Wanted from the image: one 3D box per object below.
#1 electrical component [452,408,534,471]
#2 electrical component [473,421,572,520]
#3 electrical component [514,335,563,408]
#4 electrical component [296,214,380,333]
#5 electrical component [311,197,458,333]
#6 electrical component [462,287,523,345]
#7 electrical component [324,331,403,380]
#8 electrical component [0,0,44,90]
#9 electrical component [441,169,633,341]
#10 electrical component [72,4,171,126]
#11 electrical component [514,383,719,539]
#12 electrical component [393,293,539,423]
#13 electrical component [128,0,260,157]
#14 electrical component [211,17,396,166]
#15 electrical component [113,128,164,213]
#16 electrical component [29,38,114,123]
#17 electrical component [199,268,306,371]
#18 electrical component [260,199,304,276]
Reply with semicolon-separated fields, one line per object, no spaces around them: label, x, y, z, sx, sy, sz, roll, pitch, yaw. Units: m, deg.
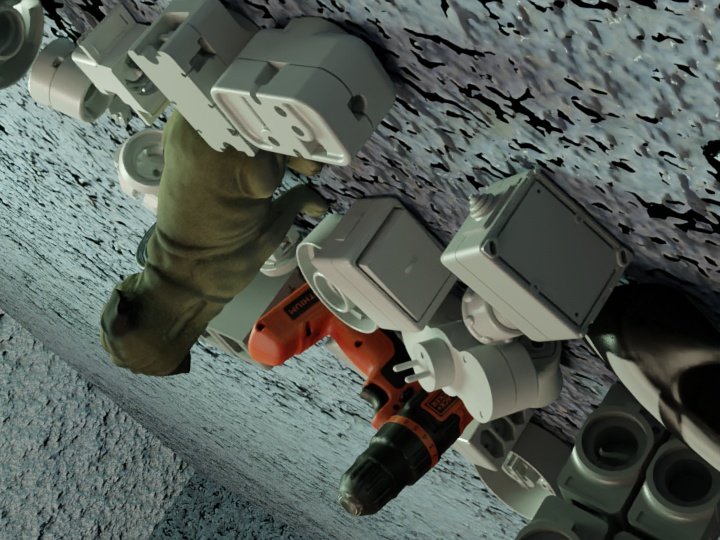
electrical component;0.101;0.132;0.957;0.047;0.065;0.077;46;159;-30
electrical component;0.152;0.180;0.991;0.099;0.064;0.099;31;162;12
electrical component;0.129;0.068;0.790;0.044;0.044;0.065;28;156;21
electrical component;0.000;0.000;0.848;0.099;0.064;0.099;40;156;22
electrical component;0.026;0.001;0.766;0.096;0.061;0.061;44;160;-24
electrical component;0.101;0.023;0.721;0.048;0.048;0.062;39;154;-13
electrical component;0.009;0.078;1.016;0.083;0.047;0.076;40;161;-14
electrical component;-0.288;-0.183;0.806;0.064;0.099;0.099;20;157;23
electrical component;0.094;-0.011;0.617;0.096;0.061;0.061;40;161;-13
electrical component;-0.169;-0.148;0.771;0.064;0.042;0.081;21;157;42
electrical component;0.181;0.182;0.745;0.105;0.186;0.060;24;159;32
electrical component;0.062;0.066;0.783;0.138;0.074;0.052;-141;40;-57
electrical component;-0.087;-0.123;0.666;0.050;0.055;0.089;14;153;48
electrical component;-0.030;-0.102;0.609;0.095;0.059;0.053;17;155;44
electrical component;-0.173;-0.086;0.911;0.078;0.058;0.057;35;165;2
electrical component;-0.226;-0.149;0.852;0.047;0.055;0.055;28;161;11
electrical component;-0.123;0.031;1.063;0.150;0.089;0.061;19;156;41
electrical component;-0.076;-0.028;0.904;0.066;0.048;0.055;18;148;42
